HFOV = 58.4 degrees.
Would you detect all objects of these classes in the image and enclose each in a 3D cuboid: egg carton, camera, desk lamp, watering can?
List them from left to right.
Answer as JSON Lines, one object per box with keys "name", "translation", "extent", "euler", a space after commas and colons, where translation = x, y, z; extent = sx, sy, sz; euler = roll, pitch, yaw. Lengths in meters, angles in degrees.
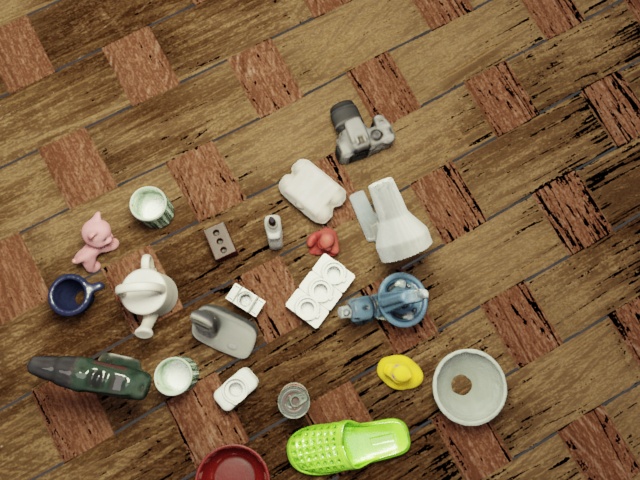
{"name": "watering can", "translation": [-0.372, 0.119, 1.229], "extent": [0.101, 0.194, 0.173], "euler": [-24, 82, -6]}
{"name": "egg carton", "translation": [-0.019, -0.114, 1.347], "extent": [0.150, 0.069, 0.107], "euler": [38, 81, 4]}
{"name": "camera", "translation": [0.091, -0.270, 1.362], "extent": [0.143, 0.101, 0.137], "euler": [-21, 82, -6]}
{"name": "desk lamp", "translation": [0.150, -0.046, 1.271], "extent": [0.118, 0.213, 0.203], "euler": [-23, 82, -6]}

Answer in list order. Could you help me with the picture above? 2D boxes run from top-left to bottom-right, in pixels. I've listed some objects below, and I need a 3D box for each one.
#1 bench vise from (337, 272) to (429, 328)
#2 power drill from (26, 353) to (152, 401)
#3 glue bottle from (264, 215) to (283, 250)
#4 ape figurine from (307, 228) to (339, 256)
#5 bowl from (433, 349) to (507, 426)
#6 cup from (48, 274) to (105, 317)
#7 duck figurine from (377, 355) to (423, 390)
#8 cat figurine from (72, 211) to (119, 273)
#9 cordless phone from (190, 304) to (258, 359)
{"name": "bench vise", "translation": [0.151, 0.146, 1.236], "extent": [0.207, 0.219, 0.121], "euler": [-30, 83, -7]}
{"name": "power drill", "translation": [-0.457, 0.280, 1.191], "extent": [0.229, 0.208, 0.076], "euler": [12, 80, 0]}
{"name": "glue bottle", "translation": [-0.104, -0.027, 1.276], "extent": [0.037, 0.173, 0.078], "euler": [-8, 81, -4]}
{"name": "ape figurine", "translation": [0.012, 0.005, 1.317], "extent": [0.078, 0.092, 0.076], "euler": [40, 81, 4]}
{"name": "bowl", "translation": [0.327, 0.328, 1.288], "extent": [0.167, 0.074, 0.167], "euler": [0, 81, -3]}
{"name": "cup", "translation": [-0.527, 0.120, 1.272], "extent": [0.118, 0.095, 0.092], "euler": [-19, 82, -5]}
{"name": "duck figurine", "translation": [0.183, 0.298, 1.280], "extent": [0.104, 0.086, 0.077], "euler": [17, 80, 1]}
{"name": "cat figurine", "translation": [-0.508, 0.005, 1.280], "extent": [0.067, 0.117, 0.128], "euler": [34, 81, 4]}
{"name": "cordless phone", "translation": [-0.210, 0.195, 1.229], "extent": [0.147, 0.185, 0.094], "euler": [21, 80, 1]}
